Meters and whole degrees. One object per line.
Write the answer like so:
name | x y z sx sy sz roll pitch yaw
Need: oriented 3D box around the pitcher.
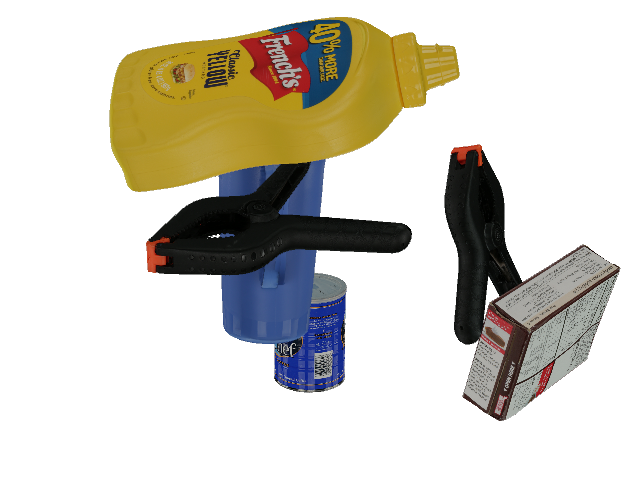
pitcher | -0.063 0.001 1.303 0.145 0.243 0.148 12 16 37

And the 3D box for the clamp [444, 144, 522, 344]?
clamp | 0.138 0.005 0.940 0.039 0.171 0.120 -10 15 31

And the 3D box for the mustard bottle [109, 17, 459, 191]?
mustard bottle | -0.018 -0.083 0.599 0.192 0.058 0.096 -9 44 7

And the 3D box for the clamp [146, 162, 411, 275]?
clamp | -0.052 -0.019 0.894 0.209 0.036 0.165 -13 36 -23

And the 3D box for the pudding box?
pudding box | 0.155 0.064 0.748 0.039 0.090 0.113 34 43 31

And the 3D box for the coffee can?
coffee can | -0.015 0.128 1.502 0.103 0.140 0.103 0 19 0
